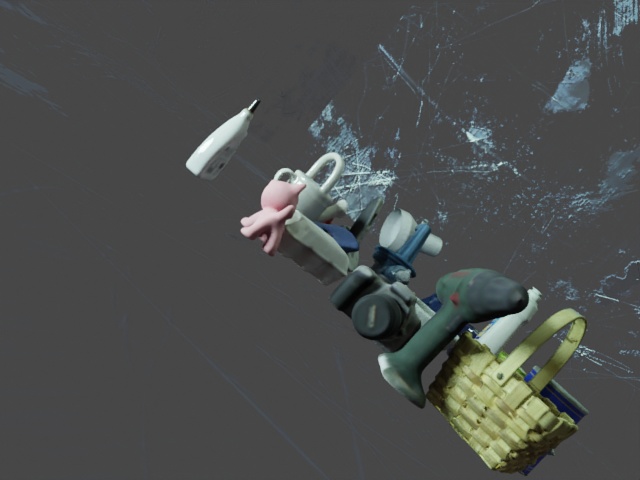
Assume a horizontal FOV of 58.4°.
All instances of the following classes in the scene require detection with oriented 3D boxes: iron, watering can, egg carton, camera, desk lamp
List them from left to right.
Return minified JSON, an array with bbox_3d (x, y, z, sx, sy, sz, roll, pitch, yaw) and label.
[{"bbox_3d":[-0.018,0.013,1.007,0.151,0.069,0.107,37,7,-31],"label":"egg carton"},{"bbox_3d":[-0.017,-0.098,1.198,0.100,0.194,0.173,45,8,35],"label":"watering can"},{"bbox_3d":[0.089,0.101,0.893,0.143,0.100,0.137,43,7,17],"label":"camera"},{"bbox_3d":[0.236,0.043,1.644,0.204,0.213,0.117,38,7,-21],"label":"desk lamp"},{"bbox_3d":[0.318,0.177,1.542,0.118,0.141,0.259,44,7,23],"label":"iron"}]

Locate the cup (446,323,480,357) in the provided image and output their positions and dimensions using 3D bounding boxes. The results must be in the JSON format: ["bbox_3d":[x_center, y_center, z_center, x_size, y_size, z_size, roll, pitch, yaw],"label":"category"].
[{"bbox_3d":[0.361,0.263,1.421,0.091,0.095,0.118,43,7,18],"label":"cup"}]

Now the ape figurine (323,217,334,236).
[{"bbox_3d":[-0.004,-0.031,1.282,0.076,0.092,0.077,36,8,-40],"label":"ape figurine"}]

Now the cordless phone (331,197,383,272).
[{"bbox_3d":[0.095,-0.016,1.339,0.094,0.185,0.148,42,6,8],"label":"cordless phone"}]

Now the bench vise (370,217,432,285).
[{"bbox_3d":[0.203,0.053,1.353,0.122,0.219,0.207,38,7,-27],"label":"bench vise"}]

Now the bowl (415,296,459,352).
[{"bbox_3d":[0.203,0.176,1.174,0.167,0.074,0.167,40,6,-5],"label":"bowl"}]

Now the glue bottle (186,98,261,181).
[{"bbox_3d":[-0.161,-0.182,1.015,0.037,0.173,0.078,42,6,10],"label":"glue bottle"}]

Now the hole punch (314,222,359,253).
[{"bbox_3d":[0.010,0.004,1.131,0.101,0.091,0.108,36,8,-35],"label":"hole punch"}]

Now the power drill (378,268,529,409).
[{"bbox_3d":[0.177,0.122,0.783,0.076,0.208,0.229,40,6,-5],"label":"power drill"}]

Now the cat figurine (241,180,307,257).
[{"bbox_3d":[-0.067,-0.049,0.916,0.067,0.117,0.127,39,7,-19],"label":"cat figurine"}]
